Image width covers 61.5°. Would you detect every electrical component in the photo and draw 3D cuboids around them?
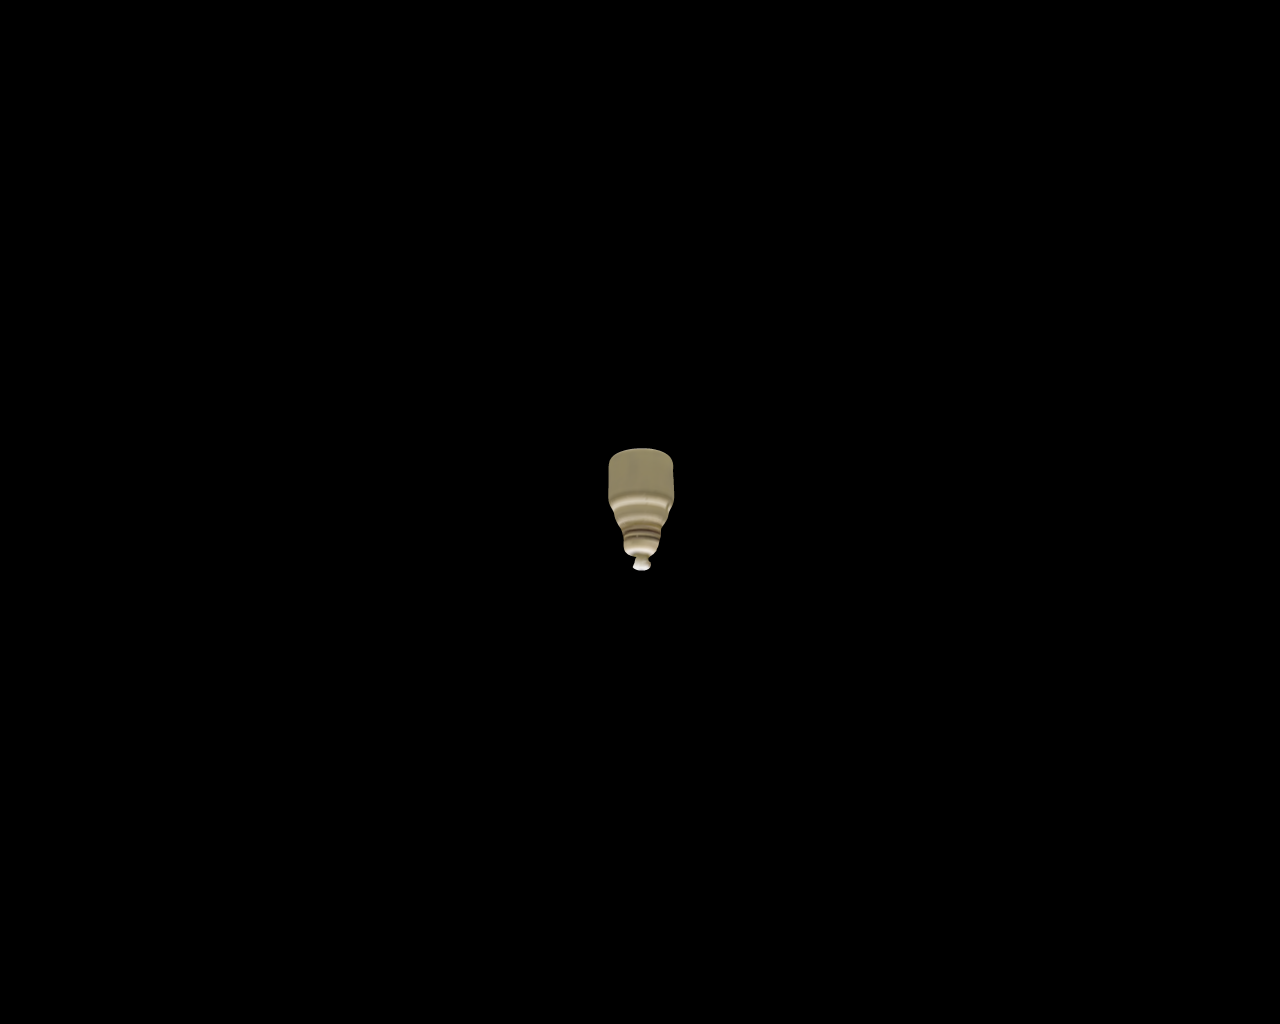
[{"bbox_3d":[0.001,-0.003,0.650,0.040,0.078,0.040,0,-19,0],"label":"electrical component"}]
